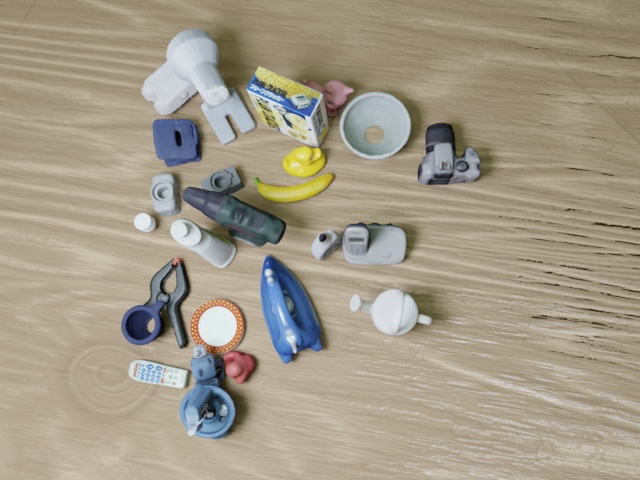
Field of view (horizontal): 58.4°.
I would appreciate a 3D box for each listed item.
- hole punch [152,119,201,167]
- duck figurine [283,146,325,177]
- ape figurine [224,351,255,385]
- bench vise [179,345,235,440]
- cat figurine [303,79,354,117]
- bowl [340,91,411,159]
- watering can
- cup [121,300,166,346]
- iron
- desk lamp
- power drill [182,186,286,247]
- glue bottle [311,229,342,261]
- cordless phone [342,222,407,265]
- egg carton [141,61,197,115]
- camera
[{"bbox_3d":[-0.348,-0.244,1.399,0.101,0.091,0.109,-11,80,3],"label":"hole punch"},{"bbox_3d":[-0.041,-0.196,1.372,0.104,0.086,0.077,-12,80,2],"label":"duck figurine"},{"bbox_3d":[-0.189,0.291,1.304,0.076,0.092,0.078,-8,81,3],"label":"ape figurine"},{"bbox_3d":[-0.264,0.340,1.237,0.121,0.220,0.207,-28,80,0],"label":"bench vise"},{"bbox_3d":[0.016,-0.354,1.376,0.127,0.118,0.067,24,84,8],"label":"cat figurine"},{"bbox_3d":[0.133,-0.265,1.376,0.167,0.075,0.167,-1,81,4],"label":"bowl"},{"bbox_3d":[0.155,0.158,1.248,0.172,0.194,0.101,-9,80,3],"label":"watering can"},{"bbox_3d":[-0.393,0.188,1.333,0.091,0.095,0.118,40,86,9],"label":"cup"},{"bbox_3d":[-0.086,0.145,1.294,0.118,0.141,0.258,-22,80,1],"label":"iron"},{"bbox_3d":[-0.253,-0.362,1.348,0.118,0.213,0.203,-31,80,-1],"label":"desk lamp"},{"bbox_3d":[-0.182,-0.047,1.297,0.229,0.208,0.076,20,83,7],"label":"power drill"},{"bbox_3d":[0.012,0.005,1.293,0.078,0.173,0.037,-40,80,-2],"label":"glue bottle"},{"bbox_3d":[0.121,0.000,1.279,0.147,0.185,0.094,-2,81,4],"label":"cordless phone"},{"bbox_3d":[-0.366,-0.387,1.433,0.150,0.069,0.107,-44,81,-3],"label":"egg carton"},{"bbox_3d":[0.301,-0.205,1.341,0.143,0.101,0.137,-2,81,4],"label":"camera"}]
